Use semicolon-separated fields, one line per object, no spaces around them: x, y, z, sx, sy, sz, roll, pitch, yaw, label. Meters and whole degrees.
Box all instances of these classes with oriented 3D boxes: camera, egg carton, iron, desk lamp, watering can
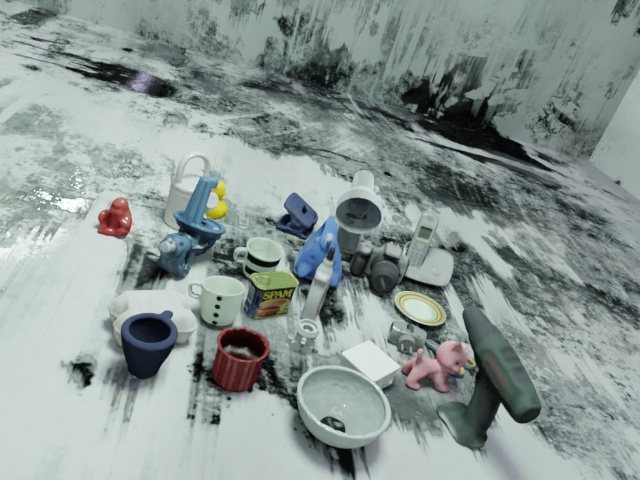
0.153;0.065;1.450;0.143;0.101;0.137;20;28;2;camera
-0.307;0.143;1.053;0.151;0.069;0.107;0;33;-32;egg carton
0.013;0.005;1.426;0.118;0.141;0.258;17;28;-4;iron
0.091;-0.070;1.533;0.118;0.213;0.203;16;28;-5;desk lamp
-0.309;-0.123;1.398;0.172;0.194;0.101;27;29;15;watering can

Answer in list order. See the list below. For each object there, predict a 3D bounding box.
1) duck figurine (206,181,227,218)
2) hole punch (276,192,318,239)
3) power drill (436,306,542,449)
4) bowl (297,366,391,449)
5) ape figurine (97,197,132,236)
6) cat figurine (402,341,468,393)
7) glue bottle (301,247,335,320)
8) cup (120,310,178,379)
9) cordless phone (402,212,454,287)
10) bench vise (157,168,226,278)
-0.278;-0.113;1.518;0.077;0.086;0.104;15;28;-7;duck figurine
-0.055;-0.070;1.575;0.101;0.091;0.109;21;28;3;hole punch
0.298;0.267;1.058;0.076;0.208;0.229;2;32;-28;power drill
0.033;0.298;0.981;0.167;0.075;0.167;15;28;-8;bowl
-0.456;-0.056;1.295;0.077;0.092;0.076;33;31;25;ape figurine
0.244;0.244;1.163;0.128;0.118;0.067;9;29;-19;cat figurine
0.003;0.090;1.231;0.037;0.173;0.078;21;28;4;glue bottle
-0.288;0.179;0.972;0.091;0.095;0.118;21;28;5;cup
0.298;0.025;1.523;0.147;0.185;0.094;15;28;-7;cordless phone
-0.265;-0.037;1.242;0.121;0.220;0.207;15;28;-6;bench vise
